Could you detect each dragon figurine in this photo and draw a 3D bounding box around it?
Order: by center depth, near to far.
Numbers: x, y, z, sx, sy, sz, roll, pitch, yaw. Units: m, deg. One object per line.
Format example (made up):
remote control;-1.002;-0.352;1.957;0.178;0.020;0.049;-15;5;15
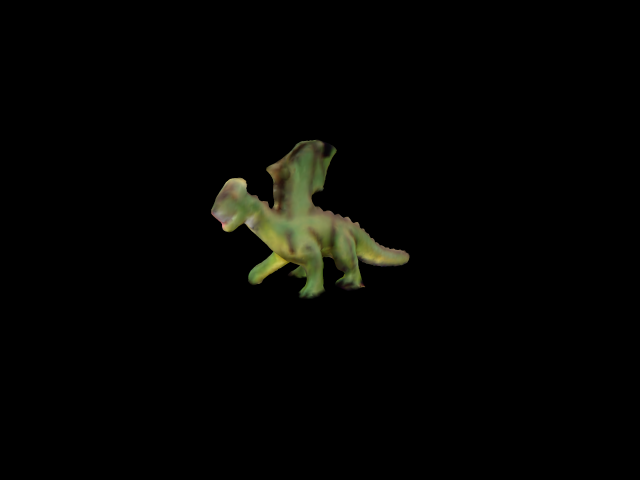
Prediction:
dragon figurine;0.003;-0.043;0.850;0.412;0.240;0.122;-10;14;-39
